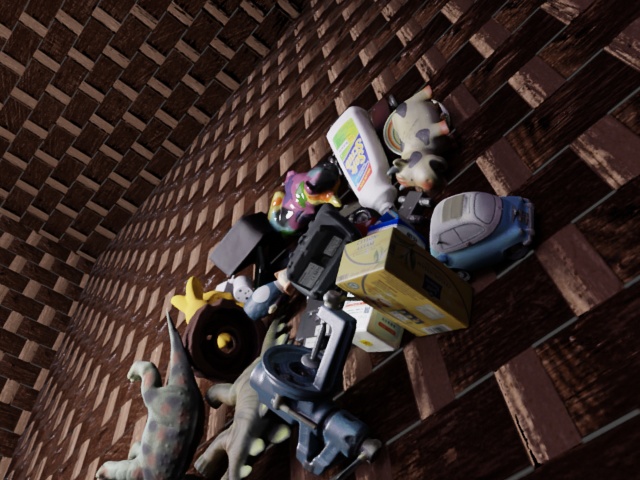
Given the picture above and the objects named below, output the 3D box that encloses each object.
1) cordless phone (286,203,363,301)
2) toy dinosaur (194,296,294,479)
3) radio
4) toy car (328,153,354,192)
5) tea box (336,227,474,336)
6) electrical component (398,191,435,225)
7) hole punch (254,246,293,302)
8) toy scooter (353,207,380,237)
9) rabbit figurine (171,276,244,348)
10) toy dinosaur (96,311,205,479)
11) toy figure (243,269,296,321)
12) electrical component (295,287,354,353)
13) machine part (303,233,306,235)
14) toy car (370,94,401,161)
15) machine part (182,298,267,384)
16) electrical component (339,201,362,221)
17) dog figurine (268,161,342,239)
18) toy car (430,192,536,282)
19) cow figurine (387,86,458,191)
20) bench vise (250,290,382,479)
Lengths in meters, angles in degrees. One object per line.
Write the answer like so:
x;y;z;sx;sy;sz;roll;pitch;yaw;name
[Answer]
-0.005;0.007;0.950;0.146;0.088;0.184;-58;19;14;cordless phone
-0.102;0.268;0.944;0.198;0.105;0.472;-38;25;17;toy dinosaur
-0.175;0.004;1.297;0.131;0.073;0.229;-49;0;8;radio
0.073;-0.167;1.203;0.073;0.056;0.202;-42;30;12;toy car
0.117;0.062;0.731;0.098;0.169;0.068;-22;41;46;tea box
0.163;-0.056;0.957;0.063;0.021;0.094;-59;27;-6;electrical component
-0.101;0.085;1.187;0.142;0.092;0.115;-113;31;-57;hole punch
0.052;0.037;0.979;0.184;0.075;0.135;-42;44;33;toy scooter
-0.247;0.157;1.197;0.122;0.162;0.173;-45;-2;7;rabbit figurine
-0.267;0.341;0.961;0.192;0.131;0.404;8;82;23;toy dinosaur
-0.085;0.102;1.093;0.154;0.064;0.057;-41;-12;2;toy figure
0.017;0.140;0.926;0.115;0.058;0.134;-21;50;51;electrical component
-0.002;-0.003;1.087;0.084;0.039;0.139;-31;-6;-10;machine part
0.148;-0.240;1.163;0.089;0.053;0.202;-36;36;25;toy car
-0.194;0.209;1.089;0.056;0.179;0.179;-27;38;46;machine part
0.063;-0.041;1.090;0.078;0.045;0.102;-35;20;-26;electrical component
-0.028;-0.083;1.173;0.191;0.108;0.219;-62;17;0;dog figurine
0.209;-0.015;0.745;0.162;0.103;0.109;-26;39;48;toy car
0.179;-0.174;0.976;0.127;0.085;0.195;-25;54;22;cow figurine
0.004;0.190;0.739;0.224;0.129;0.240;31;111;41;bench vise
